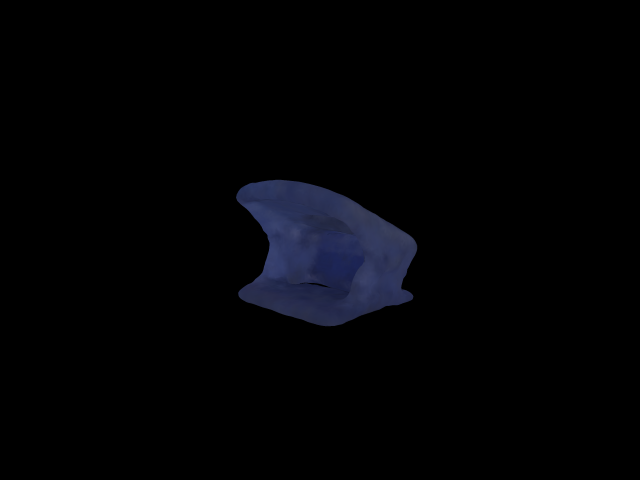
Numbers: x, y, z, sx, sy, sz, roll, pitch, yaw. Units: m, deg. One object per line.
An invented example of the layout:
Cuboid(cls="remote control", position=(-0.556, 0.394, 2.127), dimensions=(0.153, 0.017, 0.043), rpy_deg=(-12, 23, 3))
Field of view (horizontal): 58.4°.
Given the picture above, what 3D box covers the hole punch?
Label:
Cuboid(cls="hole punch", position=(0.004, 0.001, 0.400), dimensions=(0.108, 0.091, 0.101), rpy_deg=(10, 15, 42))
